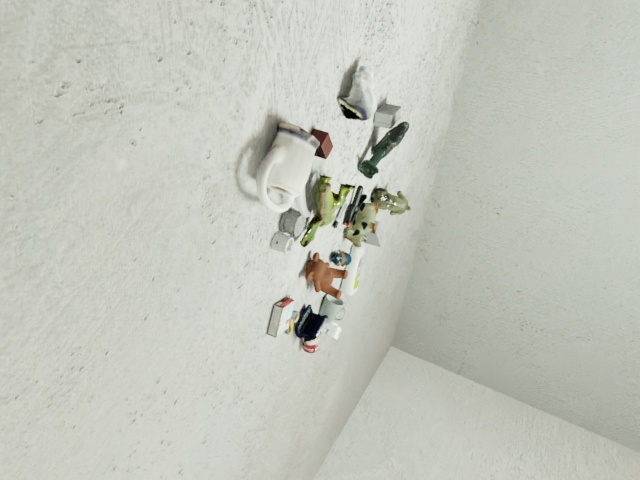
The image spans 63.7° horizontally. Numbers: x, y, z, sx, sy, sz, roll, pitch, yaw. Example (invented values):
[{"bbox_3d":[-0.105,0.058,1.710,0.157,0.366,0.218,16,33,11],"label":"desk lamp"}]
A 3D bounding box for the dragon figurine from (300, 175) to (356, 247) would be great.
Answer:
[{"bbox_3d":[0.005,-0.081,1.609,0.241,0.122,0.413,-66,172,11],"label":"dragon figurine"}]

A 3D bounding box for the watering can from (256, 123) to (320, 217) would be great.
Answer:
[{"bbox_3d":[-0.070,-0.175,1.350,0.225,0.104,0.346,-71,160,-1],"label":"watering can"}]

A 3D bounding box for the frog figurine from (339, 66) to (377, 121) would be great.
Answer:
[{"bbox_3d":[0.140,-0.464,1.632,0.160,0.124,0.135,-56,139,-6],"label":"frog figurine"}]
